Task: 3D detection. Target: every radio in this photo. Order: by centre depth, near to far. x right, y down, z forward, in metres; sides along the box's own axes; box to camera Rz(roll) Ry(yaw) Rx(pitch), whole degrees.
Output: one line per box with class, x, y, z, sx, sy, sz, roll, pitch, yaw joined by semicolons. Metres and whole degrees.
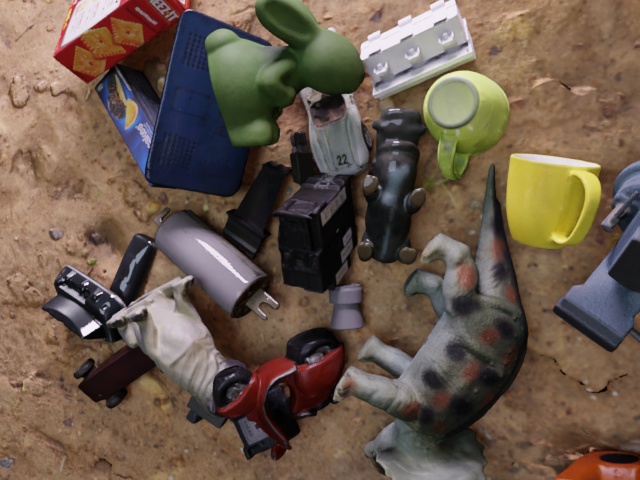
radio;-0.152;-0.178;0.737;0.131;0.073;0.229;13;100;-17

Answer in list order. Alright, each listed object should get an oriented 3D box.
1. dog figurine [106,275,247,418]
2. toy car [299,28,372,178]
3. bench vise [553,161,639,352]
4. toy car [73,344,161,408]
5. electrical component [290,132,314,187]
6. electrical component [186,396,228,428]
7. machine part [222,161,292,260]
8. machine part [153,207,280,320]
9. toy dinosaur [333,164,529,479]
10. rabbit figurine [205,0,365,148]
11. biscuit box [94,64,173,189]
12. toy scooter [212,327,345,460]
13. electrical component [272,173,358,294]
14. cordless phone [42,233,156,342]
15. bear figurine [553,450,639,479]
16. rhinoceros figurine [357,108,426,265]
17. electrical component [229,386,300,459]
dog figurine;-0.193;0.160;0.750;0.190;0.121;0.172;62;156;-10
toy car;0.013;-0.177;0.699;0.074;0.056;0.201;-17;84;25
bench vise;0.332;-0.009;0.504;0.240;0.223;0.129;-44;52;-13
toy car;-0.308;0.198;0.857;0.202;0.053;0.089;-35;109;24
electrical component;-0.025;-0.097;0.718;0.021;0.063;0.094;-9;99;-10
electrical component;-0.158;0.229;0.798;0.078;0.045;0.102;24;103;10
machine part;-0.088;-0.048;0.762;0.084;0.039;0.138;39;108;26
machine part;-0.156;0.032;0.773;0.243;0.079;0.079;38;106;19
toy dinosaur;0.156;0.129;0.610;0.192;0.131;0.404;34;101;9
rabbit figurine;-0.037;-0.206;0.632;0.170;0.121;0.158;-11;115;8
biscuit box;-0.269;-0.174;0.831;0.059;0.063;0.203;-39;75;22
toy scooter;-0.039;0.202;0.694;0.184;0.075;0.135;-22;98;-19
electrical component;-0.001;-0.002;0.667;0.058;0.115;0.134;10;124;27
cordless phone;-0.353;0.060;0.880;0.147;0.088;0.184;26;91;24
bear figurine;0.305;0.319;0.533;0.120;0.132;0.195;-6;83;30
rhinoceros figurine;0.089;-0.060;0.642;0.073;0.112;0.190;7;106;9
electrical component;-0.062;0.248;0.750;0.119;0.047;0.075;-29;79;25
